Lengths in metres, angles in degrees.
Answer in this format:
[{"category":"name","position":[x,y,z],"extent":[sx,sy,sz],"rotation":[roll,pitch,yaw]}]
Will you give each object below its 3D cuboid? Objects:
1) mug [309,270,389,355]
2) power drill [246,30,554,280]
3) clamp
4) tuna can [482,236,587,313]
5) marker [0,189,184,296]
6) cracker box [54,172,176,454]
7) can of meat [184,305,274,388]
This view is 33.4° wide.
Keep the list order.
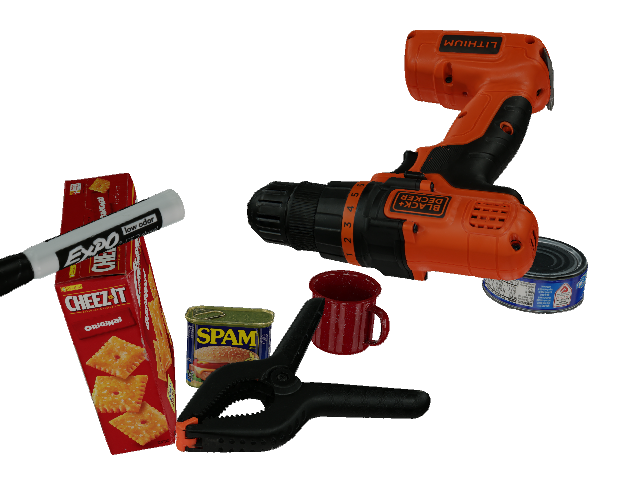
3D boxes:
[{"category":"mug","position":[0.039,0.098,1.371],"extent":[0.117,0.081,0.093],"rotation":[19,29,31]},{"category":"power drill","position":[0.063,-0.057,0.686],"extent":[0.185,0.187,0.057],"rotation":[9,-37,22]},{"category":"clamp","position":[-0.023,0.131,0.899],"extent":[0.209,0.036,0.165],"rotation":[-26,45,-35]},{"category":"tuna can","position":[0.181,0.027,0.900],"extent":[0.086,0.034,0.086],"rotation":[2,25,-1]},{"category":"marker","position":[-0.127,0.001,0.571],"extent":[0.120,0.020,0.020],"rotation":[-25,14,-32]},{"category":"cracker box","position":[-0.189,0.069,1.012],"extent":[0.072,0.214,0.164],"rotation":[-9,37,-3]},{"category":"can of meat","position":[-0.106,0.125,1.236],"extent":[0.102,0.084,0.057],"rotation":[3,13,0]}]
